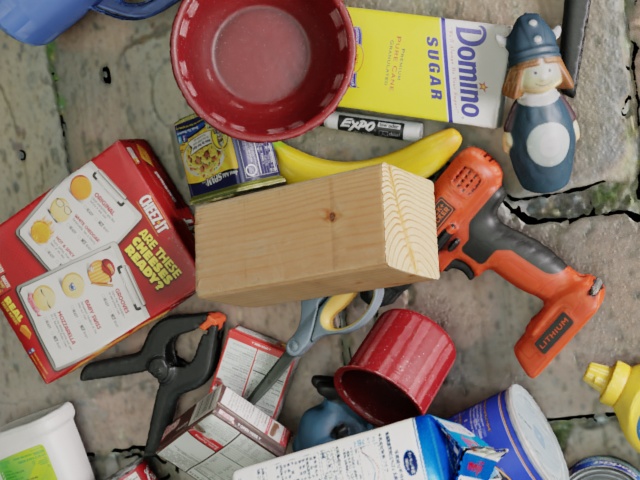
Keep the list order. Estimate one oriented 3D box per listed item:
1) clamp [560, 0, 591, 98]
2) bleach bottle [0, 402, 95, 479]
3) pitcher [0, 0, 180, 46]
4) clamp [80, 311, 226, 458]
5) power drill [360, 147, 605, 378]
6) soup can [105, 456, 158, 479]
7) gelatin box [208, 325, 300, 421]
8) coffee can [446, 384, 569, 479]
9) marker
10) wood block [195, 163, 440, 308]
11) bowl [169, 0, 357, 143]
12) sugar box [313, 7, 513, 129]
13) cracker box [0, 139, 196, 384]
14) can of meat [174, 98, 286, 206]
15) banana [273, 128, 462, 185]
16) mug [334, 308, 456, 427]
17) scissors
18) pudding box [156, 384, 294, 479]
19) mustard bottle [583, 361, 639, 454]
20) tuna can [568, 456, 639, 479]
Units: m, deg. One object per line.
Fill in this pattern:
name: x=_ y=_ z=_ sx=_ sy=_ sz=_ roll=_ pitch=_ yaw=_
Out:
clamp: x=0.248 y=-0.247 z=0.910 sx=0.165 sy=0.036 sz=0.210 roll=-22 pitch=94 yaw=18
bleach bottle: x=-0.266 y=0.307 z=1.139 sx=0.103 sy=0.068 sz=0.251 roll=-21 pitch=94 yaw=19
pitcher: x=-0.209 y=-0.284 z=1.002 sx=0.243 sy=0.144 sz=0.149 roll=-34 pitch=54 yaw=22
clamp: x=-0.168 y=0.127 z=1.094 sx=0.120 sy=0.039 sz=0.171 roll=38 pitch=104 yaw=3
power drill: x=0.147 y=0.037 z=0.972 sx=0.188 sy=0.057 sz=0.185 roll=41 pitch=115 yaw=7
soup can: x=-0.185 y=0.286 z=1.107 sx=0.069 sy=0.068 sz=0.102 roll=-33 pitch=88 yaw=19
gelatin box: x=-0.067 y=0.140 z=1.069 sx=0.073 sy=0.030 sz=0.089 roll=21 pitch=101 yaw=12
coffee can: x=0.141 y=0.208 z=0.976 sx=0.140 sy=0.102 sz=0.103 roll=-30 pitch=89 yaw=19
marker: x=0.037 y=-0.110 z=1.005 sx=0.121 sy=0.020 sz=0.020 roll=10 pitch=101 yaw=16
wood block: x=-0.007 y=0.001 z=0.960 sx=0.206 sy=0.090 sz=0.091 roll=-11 pitch=75 yaw=34
bowl: x=-0.051 y=-0.166 z=0.943 sx=0.162 sy=0.055 sz=0.162 roll=0 pitch=95 yaw=-5
sugar box: x=0.083 y=-0.158 z=0.970 sx=0.176 sy=0.048 sz=0.093 roll=10 pitch=101 yaw=17
cracker box: x=-0.226 y=0.022 z=1.079 sx=0.214 sy=0.072 sz=0.164 roll=-32 pitch=89 yaw=18
can of meat: x=-0.089 y=-0.084 z=1.015 sx=0.102 sy=0.057 sz=0.084 roll=-12 pitch=92 yaw=45
banana: x=0.035 y=-0.069 z=0.994 sx=0.198 sy=0.037 sz=0.069 roll=2 pitch=118 yaw=20
mug: x=0.075 y=0.125 z=0.982 sx=0.093 sy=0.081 sz=0.117 roll=13 pitch=141 yaw=32
scissors: x=-0.024 y=0.081 z=1.025 sx=0.202 sy=0.016 sz=0.096 roll=-36 pitch=64 yaw=26
pudding box: x=-0.095 y=0.200 z=1.049 sx=0.090 sy=0.039 sz=0.114 roll=37 pitch=133 yaw=-15
mustard bottle: x=0.324 y=0.156 z=0.936 sx=0.192 sy=0.058 sz=0.096 roll=24 pitch=106 yaw=13
tuna can: x=0.261 y=0.243 z=0.981 sx=0.086 sy=0.033 sz=0.086 roll=3 pitch=99 yaw=17
